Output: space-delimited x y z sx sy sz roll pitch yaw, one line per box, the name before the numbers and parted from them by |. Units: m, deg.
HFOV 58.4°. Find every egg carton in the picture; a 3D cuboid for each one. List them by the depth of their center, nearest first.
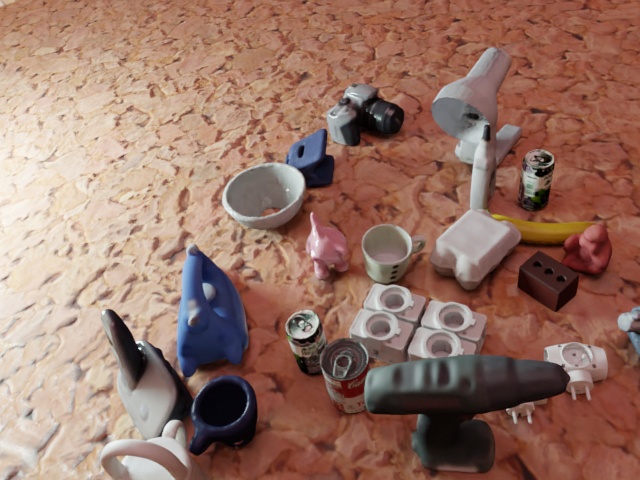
egg carton | 0.264 0.012 0.978 0.150 0.069 0.107 -40 51 -24

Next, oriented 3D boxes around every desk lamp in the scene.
desk lamp | 0.311 -0.248 1.116 0.117 0.214 0.203 23 56 30

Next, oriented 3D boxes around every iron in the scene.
iron | -0.198 0.089 0.953 0.118 0.142 0.258 -15 46 -2

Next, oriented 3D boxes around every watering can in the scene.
watering can | -0.202 0.306 0.709 0.101 0.194 0.172 -17 46 -4

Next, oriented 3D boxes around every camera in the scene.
camera | 0.106 -0.281 1.271 0.136 0.101 0.143 26 57 32

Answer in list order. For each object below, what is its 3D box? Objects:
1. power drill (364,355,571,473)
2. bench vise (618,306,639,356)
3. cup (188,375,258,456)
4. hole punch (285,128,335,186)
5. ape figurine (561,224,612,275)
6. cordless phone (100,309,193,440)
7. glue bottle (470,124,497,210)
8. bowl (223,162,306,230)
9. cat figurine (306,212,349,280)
power drill | 0.174 0.211 0.710 0.229 0.209 0.075 -1 47 11
bench vise | 0.514 0.085 0.749 0.207 0.220 0.121 -24 47 -11
cup | -0.132 0.263 0.805 0.091 0.095 0.118 18 53 27
hole punch | -0.026 -0.171 1.200 0.101 0.091 0.108 -4 46 9
ape figurine | 0.439 0.011 0.926 0.076 0.092 0.077 -15 46 -2
cordless phone | -0.266 0.194 0.836 0.094 0.185 0.147 -36 50 -21
glue bottle | 0.298 -0.136 1.039 0.037 0.173 0.078 12 51 23
bowl | -0.104 -0.075 1.136 0.167 0.075 0.167 -6 46 7
cat figurine | 0.009 0.004 1.007 0.067 0.118 0.127 -19 46 -6
